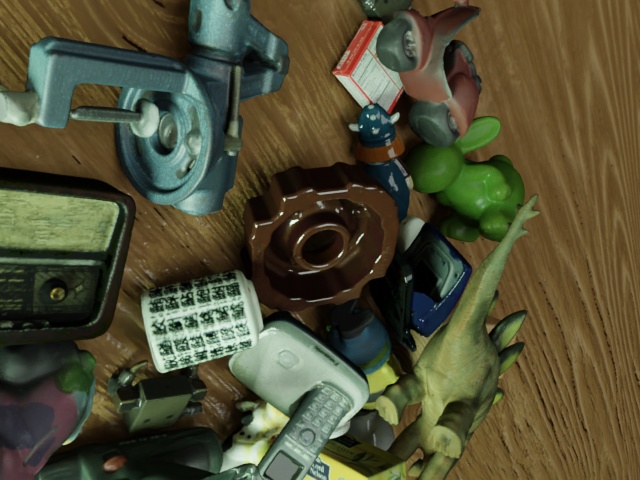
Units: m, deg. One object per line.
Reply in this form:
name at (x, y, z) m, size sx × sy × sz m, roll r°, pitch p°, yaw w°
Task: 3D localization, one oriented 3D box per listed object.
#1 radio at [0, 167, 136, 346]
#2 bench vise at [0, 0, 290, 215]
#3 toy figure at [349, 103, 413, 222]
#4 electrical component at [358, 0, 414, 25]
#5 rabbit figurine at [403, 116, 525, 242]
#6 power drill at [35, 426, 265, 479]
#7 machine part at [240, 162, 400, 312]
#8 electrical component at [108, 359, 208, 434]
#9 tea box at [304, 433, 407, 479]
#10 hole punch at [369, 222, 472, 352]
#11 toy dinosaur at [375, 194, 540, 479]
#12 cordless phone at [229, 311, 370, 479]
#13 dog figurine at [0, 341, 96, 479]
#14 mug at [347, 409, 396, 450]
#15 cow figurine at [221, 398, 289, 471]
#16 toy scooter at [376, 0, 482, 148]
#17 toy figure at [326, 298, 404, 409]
radio at (-0.267, 0.010, 0.396) m, size 0.229 × 0.073 × 0.131 m, roll 5°, pitch 103°, yaw -40°
bench vise at (-0.125, -0.121, 0.424) m, size 0.240 × 0.129 × 0.223 m, roll -13°, pitch 131°, yaw -53°
toy figure at (0.072, -0.092, 0.645) m, size 0.064 × 0.058 × 0.154 m, roll -22°, pitch 121°, yaw -15°
electrical component at (0.078, -0.268, 0.611) m, size 0.094 × 0.021 × 0.063 m, roll 35°, pitch 83°, yaw -42°
rabbit figurine at (0.190, -0.087, 0.710) m, size 0.170 × 0.121 × 0.159 m, roll 23°, pitch 87°, yaw -27°
power drill at (-0.163, 0.229, 0.476) m, size 0.232 × 0.207 × 0.086 m, roll 4°, pitch 78°, yaw -46°
machine part at (-0.001, -0.002, 0.576) m, size 0.179 × 0.056 × 0.179 m, roll -11°, pitch 131°, yaw -13°
electrical component at (-0.165, 0.158, 0.555) m, size 0.102 × 0.045 × 0.078 m, roll -2°, pitch 135°, yaw -36°
tea box at (0.024, 0.297, 0.661) m, size 0.068 × 0.170 × 0.098 m, roll -4°, pitch 92°, yaw -37°
hole punch at (0.116, 0.048, 0.658) m, size 0.092 × 0.142 × 0.115 m, roll -11°, pitch 126°, yaw -18°
toy dinosaur at (0.161, 0.161, 0.634) m, size 0.198 × 0.105 × 0.470 m, roll -38°, pitch 148°, yaw -35°
cordless phone at (-0.049, 0.183, 0.571) m, size 0.146 × 0.089 × 0.184 m, roll 40°, pitch 72°, yaw -13°
dog figurine at (-0.234, 0.170, 0.386) m, size 0.191 × 0.219 × 0.108 m, roll -26°, pitch 124°, yaw -29°
mug at (0.058, 0.284, 0.757) m, size 0.109 × 0.081 × 0.107 m, roll -23°, pitch 109°, yaw -42°
cow figurine at (-0.081, 0.248, 0.632) m, size 0.068 × 0.098 × 0.167 m, roll 40°, pitch 60°, yaw -37°
toy scooter at (0.143, -0.204, 0.615) m, size 0.135 × 0.075 × 0.183 m, roll -53°, pitch 134°, yaw -13°
toy figure at (0.054, 0.150, 0.701) m, size 0.089 × 0.082 × 0.179 m, roll -20°, pitch 133°, yaw 7°
